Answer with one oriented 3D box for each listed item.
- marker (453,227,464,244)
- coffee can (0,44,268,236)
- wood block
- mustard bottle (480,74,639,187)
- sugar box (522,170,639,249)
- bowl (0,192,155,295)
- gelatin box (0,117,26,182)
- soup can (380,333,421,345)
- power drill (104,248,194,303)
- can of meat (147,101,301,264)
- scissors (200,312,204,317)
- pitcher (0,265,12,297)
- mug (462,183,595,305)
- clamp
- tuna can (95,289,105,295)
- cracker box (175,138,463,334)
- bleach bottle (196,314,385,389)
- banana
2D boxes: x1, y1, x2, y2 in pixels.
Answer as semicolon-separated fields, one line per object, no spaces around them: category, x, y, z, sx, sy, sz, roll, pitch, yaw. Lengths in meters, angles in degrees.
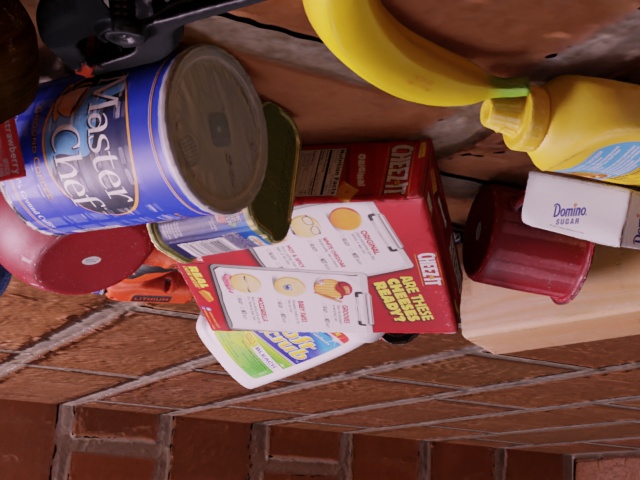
marker;0.111;-0.007;0.976;0.120;0.020;0.020;15;160;-38
coffee can;-0.118;-0.060;0.669;0.141;0.103;0.102;-6;162;31
wood block;0.234;0.038;0.942;0.206;0.090;0.090;-11;159;26
mustard bottle;0.191;-0.066;0.670;0.191;0.058;0.096;7;169;-16
sugar box;0.240;-0.015;0.783;0.175;0.048;0.093;3;-170;-37
bowl;-0.183;-0.006;0.831;0.162;0.055;0.162;-19;149;-12
gelatin box;-0.215;-0.073;0.614;0.073;0.089;0.030;-17;-167;-41
soup can;0.059;0.068;1.122;0.068;0.068;0.102;11;180;-29
power drill;-0.128;0.019;1.050;0.184;0.057;0.188;7;163;-24
can of meat;-0.064;-0.040;0.731;0.084;0.102;0.057;-9;152;31
scissors;-0.046;0.012;0.958;0.202;0.016;0.096;-25;144;16
pitcher;-0.408;0.045;1.041;0.144;0.149;0.243;18;155;-38
mug;0.169;-0.006;0.854;0.081;0.093;0.117;11;145;-10
clamp;-0.109;-0.124;0.551;0.120;0.039;0.172;15;161;-33
tuna can;-0.204;0.005;0.952;0.033;0.086;0.086;9;164;-14
cracker box;-0.006;0.001;0.840;0.214;0.072;0.164;-2;140;17
bleach bottle;-0.013;0.068;1.006;0.102;0.068;0.251;52;139;-8
banana;0.039;-0.113;0.578;0.070;0.037;0.197;-23;153;32
